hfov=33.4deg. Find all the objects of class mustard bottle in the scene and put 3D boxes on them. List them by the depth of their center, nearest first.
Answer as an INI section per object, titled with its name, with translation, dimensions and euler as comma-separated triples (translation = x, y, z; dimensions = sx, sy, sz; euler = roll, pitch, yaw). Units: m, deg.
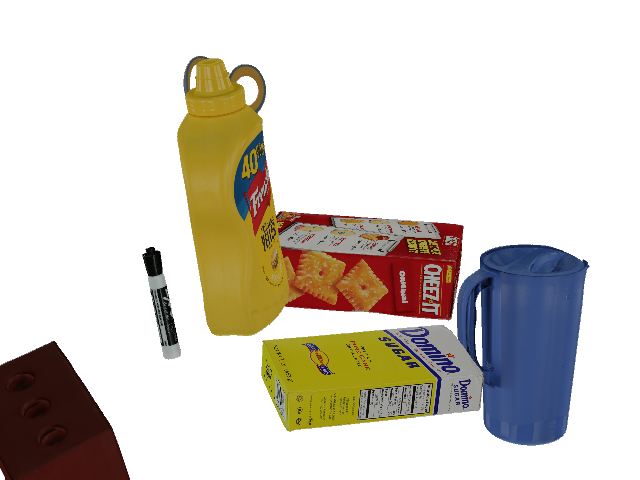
[mustard bottle]
translation = -0.064, -0.035, 0.762
dimensions = 0.058, 0.191, 0.096
euler = 0, 25, 16

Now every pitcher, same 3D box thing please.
[pitcher]
translation = 0.257, 0.134, 1.364
dimensions = 0.149, 0.243, 0.144
euler = 5, 17, 17

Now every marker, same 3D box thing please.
[marker]
translation = -0.166, 0.065, 1.112
dimensions = 0.020, 0.121, 0.020
euler = -9, 16, 2

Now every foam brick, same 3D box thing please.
[foam brick]
translation = -0.137, 0.101, 0.537
dimensions = 0.053, 0.051, 0.078
euler = -25, 42, -23

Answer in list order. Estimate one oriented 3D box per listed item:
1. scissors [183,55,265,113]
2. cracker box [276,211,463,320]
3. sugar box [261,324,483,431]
[scissors]
translation = -0.083, -0.099, 1.108
dimensions = 0.096, 0.202, 0.016
euler = -18, -2, -22
[cracker box]
translation = 0.040, 0.025, 1.139
dimensions = 0.214, 0.072, 0.164
euler = 5, 15, 10
[sugar box]
translation = 0.044, 0.117, 0.935
dimensions = 0.176, 0.048, 0.093
euler = -6, 26, -15
